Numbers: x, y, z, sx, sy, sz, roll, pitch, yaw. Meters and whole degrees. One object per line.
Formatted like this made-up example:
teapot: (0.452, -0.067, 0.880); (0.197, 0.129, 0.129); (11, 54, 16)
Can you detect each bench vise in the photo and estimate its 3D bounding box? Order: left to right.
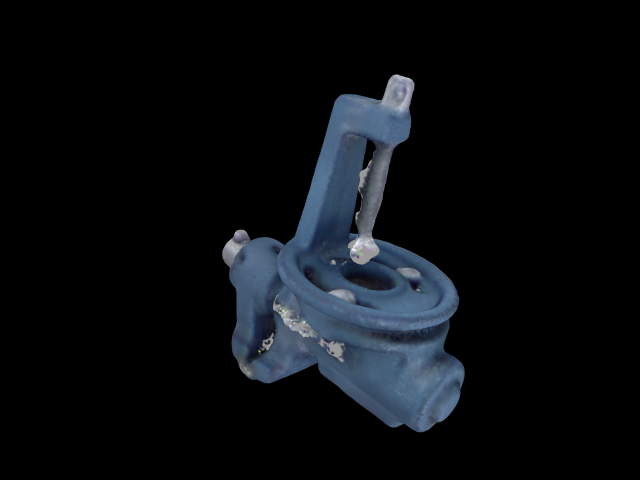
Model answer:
bench vise: (-0.002, 0.004, 0.389); (0.206, 0.220, 0.122); (6, 14, 24)
